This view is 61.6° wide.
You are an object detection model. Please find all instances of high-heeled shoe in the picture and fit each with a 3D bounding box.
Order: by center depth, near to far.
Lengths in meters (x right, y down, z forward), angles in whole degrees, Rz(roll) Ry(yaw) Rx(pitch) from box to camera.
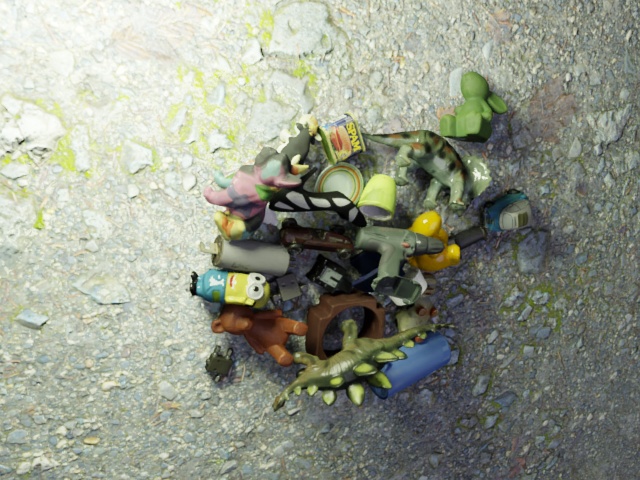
[{"bbox_3d":[-0.001,-0.064,1.264,0.145,0.086,0.248,-45,121,4],"label":"high-heeled shoe"}]

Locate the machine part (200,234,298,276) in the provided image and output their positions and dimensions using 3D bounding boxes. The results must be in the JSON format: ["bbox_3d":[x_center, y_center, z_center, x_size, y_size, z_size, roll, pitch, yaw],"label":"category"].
[{"bbox_3d":[-0.160,0.037,1.242,0.243,0.079,0.079,11,103,-30],"label":"machine part"}]

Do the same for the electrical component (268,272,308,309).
[{"bbox_3d":[-0.084,0.124,1.335,0.102,0.045,0.078,-24,89,-20],"label":"electrical component"}]

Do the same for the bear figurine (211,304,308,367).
[{"bbox_3d":[-0.148,0.208,1.285,0.195,0.132,0.120,34,80,-37],"label":"bear figurine"}]

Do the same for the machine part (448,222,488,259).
[{"bbox_3d":[0.415,0.003,1.539,0.139,0.039,0.084,-27,110,-6],"label":"machine part"}]

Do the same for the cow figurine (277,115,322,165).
[{"bbox_3d":[-0.051,-0.210,1.195,0.068,0.098,0.167,37,83,-28],"label":"cow figurine"}]

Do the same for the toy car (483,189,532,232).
[{"bbox_3d":[0.552,-0.076,1.543,0.162,0.103,0.109,-20,115,-21],"label":"toy car"}]

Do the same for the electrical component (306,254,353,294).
[{"bbox_3d":[0.032,0.094,1.376,0.119,0.048,0.074,27,96,-32],"label":"electrical component"}]

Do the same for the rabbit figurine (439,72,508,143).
[{"bbox_3d":[0.403,-0.339,1.368,0.159,0.121,0.170,3,92,-31],"label":"rabbit figurine"}]

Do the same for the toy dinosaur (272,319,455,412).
[{"bbox_3d":[0.096,0.290,1.294,0.471,0.199,0.104,-29,122,-12],"label":"toy dinosaur"}]

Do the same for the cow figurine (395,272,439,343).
[{"bbox_3d":[0.269,0.174,1.495,0.085,0.127,0.194,6,120,-28],"label":"cow figurine"}]

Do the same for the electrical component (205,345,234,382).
[{"bbox_3d":[-0.252,0.306,1.328,0.063,0.021,0.094,20,99,-30],"label":"electrical component"}]

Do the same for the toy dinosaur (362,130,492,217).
[{"bbox_3d":[0.287,-0.200,1.360,0.404,0.131,0.192,41,59,-21],"label":"toy dinosaur"}]

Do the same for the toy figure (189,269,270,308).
[{"bbox_3d":[-0.203,0.109,1.228,0.180,0.089,0.082,4,79,0],"label":"toy figure"}]

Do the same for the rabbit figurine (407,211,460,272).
[{"bbox_3d":[0.280,-0.005,1.425,0.162,0.122,0.173,-13,136,2],"label":"rabbit figurine"}]

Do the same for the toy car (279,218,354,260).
[{"bbox_3d":[-0.003,-0.004,1.296,0.202,0.089,0.053,7,137,-27],"label":"toy car"}]

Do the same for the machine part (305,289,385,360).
[{"bbox_3d":[0.065,0.236,1.424,0.201,0.087,0.201,-5,109,-25],"label":"machine part"}]

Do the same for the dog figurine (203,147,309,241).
[{"bbox_3d":[-0.123,-0.096,1.131,0.219,0.108,0.191,-10,118,21],"label":"dog figurine"}]

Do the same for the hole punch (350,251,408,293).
[{"bbox_3d":[0.148,0.087,1.381,0.142,0.092,0.115,-35,122,27],"label":"hole punch"}]

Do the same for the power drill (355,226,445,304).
[{"bbox_3d":[0.199,0.049,1.280,0.232,0.207,0.086,13,137,-6],"label":"power drill"}]
